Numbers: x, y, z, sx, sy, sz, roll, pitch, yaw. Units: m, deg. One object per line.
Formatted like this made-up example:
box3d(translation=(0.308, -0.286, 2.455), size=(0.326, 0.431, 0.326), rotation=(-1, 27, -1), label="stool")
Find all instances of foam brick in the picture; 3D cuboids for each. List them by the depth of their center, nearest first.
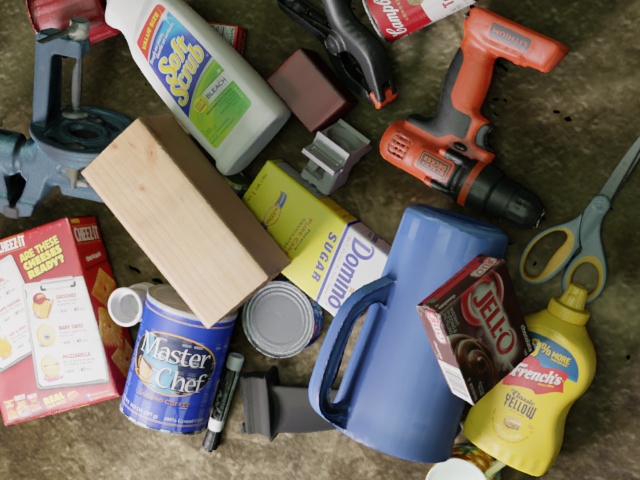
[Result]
box3d(translation=(-0.007, -0.157, 1.125), size=(0.051, 0.053, 0.078), rotation=(-43, 82, 17), label="foam brick")

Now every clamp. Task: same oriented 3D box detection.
box3d(translation=(0.024, -0.216, 1.092), size=(0.039, 0.120, 0.171), rotation=(-39, 84, -18), label="clamp")

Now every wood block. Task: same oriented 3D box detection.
box3d(translation=(-0.136, -0.022, 1.103), size=(0.090, 0.090, 0.206), rotation=(-40, 88, 17), label="wood block")

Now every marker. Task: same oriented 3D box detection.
box3d(translation=(-0.112, 0.187, 1.220), size=(0.020, 0.020, 0.121), rotation=(21, 102, 17), label="marker")

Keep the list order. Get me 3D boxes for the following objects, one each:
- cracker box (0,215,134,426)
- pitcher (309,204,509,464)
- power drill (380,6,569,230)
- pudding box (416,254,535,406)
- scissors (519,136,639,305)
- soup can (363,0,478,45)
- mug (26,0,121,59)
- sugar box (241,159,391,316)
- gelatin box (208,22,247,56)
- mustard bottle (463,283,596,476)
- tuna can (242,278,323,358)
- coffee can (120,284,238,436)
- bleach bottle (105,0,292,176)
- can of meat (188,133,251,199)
box3d(translation=(-0.317, 0.095, 1.260), size=(0.164, 0.072, 0.214), rotation=(-17, 88, 20), label="cracker box")
box3d(translation=(0.095, 0.090, 1.070), size=(0.145, 0.149, 0.243), rotation=(19, 98, 17), label="pitcher")
box3d(translation=(0.172, -0.123, 1.064), size=(0.184, 0.057, 0.188), rotation=(30, 104, 15), label="power drill")
box3d(translation=(0.147, 0.083, 1.002), size=(0.039, 0.090, 0.113), rotation=(22, 142, 51), label="pudding box")
box3d(translation=(0.285, -0.015, 1.055), size=(0.202, 0.016, 0.096), rotation=(-44, 82, 19), label="scissors")
box3d(translation=(0.101, -0.249, 1.073), size=(0.102, 0.068, 0.068), rotation=(-23, 87, 20), label="soup can")
box3d(translation=(-0.271, -0.271, 1.205), size=(0.082, 0.093, 0.117), rotation=(-16, 62, 16), label="mug")
box3d(translation=(-0.008, 0.001, 1.149), size=(0.176, 0.048, 0.093), rotation=(39, 108, 14), label="sugar box")
box3d(translation=(-0.129, -0.205, 1.183), size=(0.089, 0.030, 0.073), rotation=(11, 99, 16), label="gelatin box")
box3d(translation=(0.221, 0.132, 1.067), size=(0.096, 0.058, 0.192), rotation=(28, 106, 25), label="mustard bottle")
box3d(translation=(-0.040, 0.085, 1.175), size=(0.086, 0.033, 0.086), rotation=(2, 96, 20), label="tuna can")
box3d(translation=(-0.157, 0.132, 1.187), size=(0.103, 0.102, 0.140), rotation=(19, 102, 18), label="coffee can")
box3d(translation=(-0.150, -0.190, 1.139), size=(0.251, 0.068, 0.103), rotation=(45, 107, 6), label="bleach bottle")
box3d(translation=(-0.136, -0.057, 1.181), size=(0.102, 0.057, 0.084), rotation=(42, 109, 17), label="can of meat")
